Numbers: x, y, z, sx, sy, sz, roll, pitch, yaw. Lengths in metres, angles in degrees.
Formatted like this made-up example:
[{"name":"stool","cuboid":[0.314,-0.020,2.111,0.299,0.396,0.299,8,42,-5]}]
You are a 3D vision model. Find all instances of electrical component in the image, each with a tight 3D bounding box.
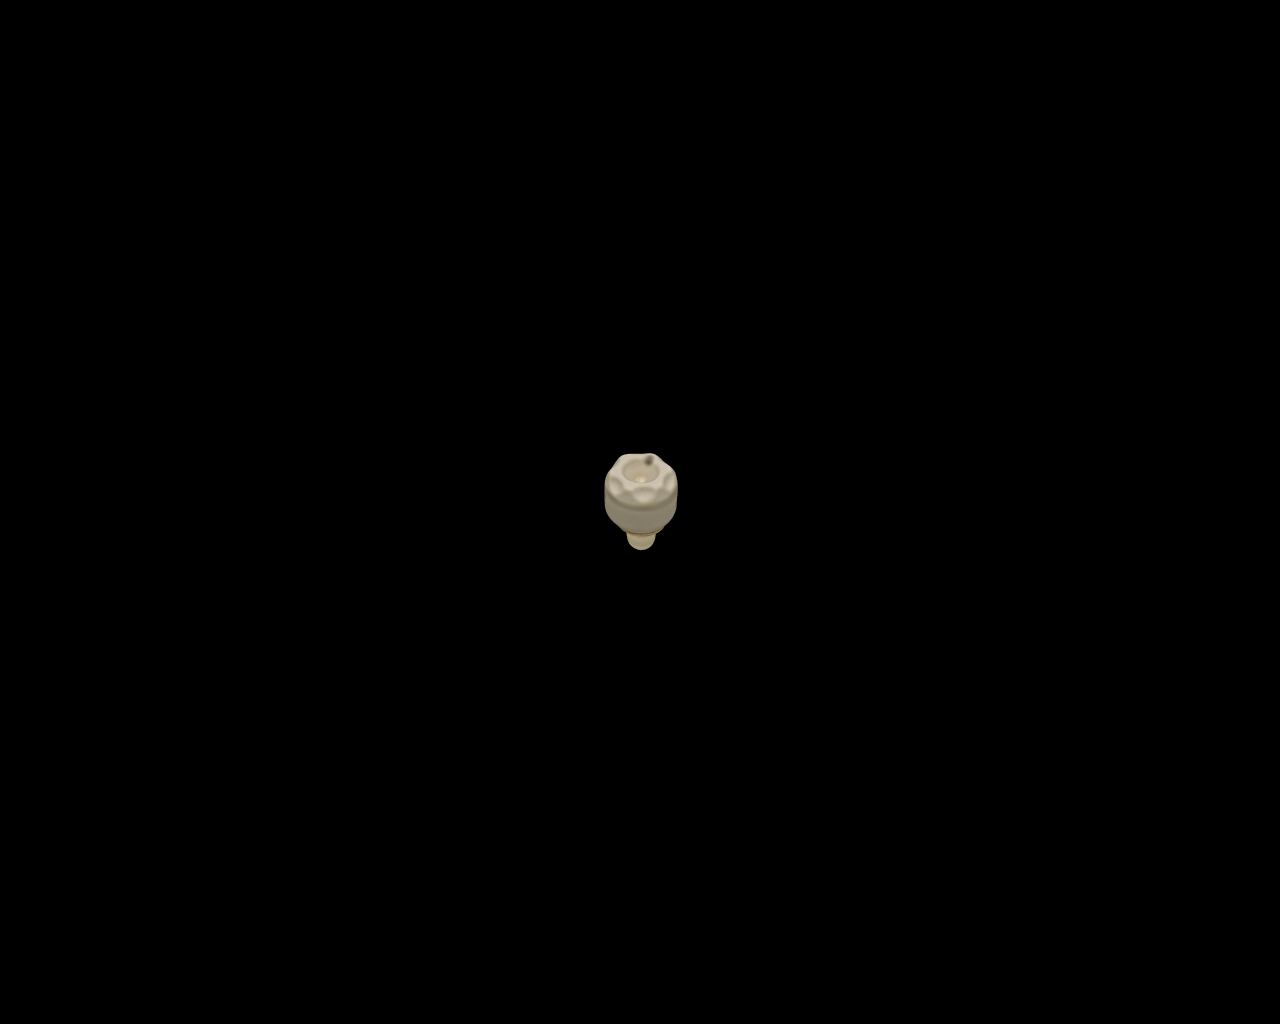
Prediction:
[{"name":"electrical component","cuboid":[0.001,-0.003,0.650,0.043,0.062,0.043,0,42,0]}]
